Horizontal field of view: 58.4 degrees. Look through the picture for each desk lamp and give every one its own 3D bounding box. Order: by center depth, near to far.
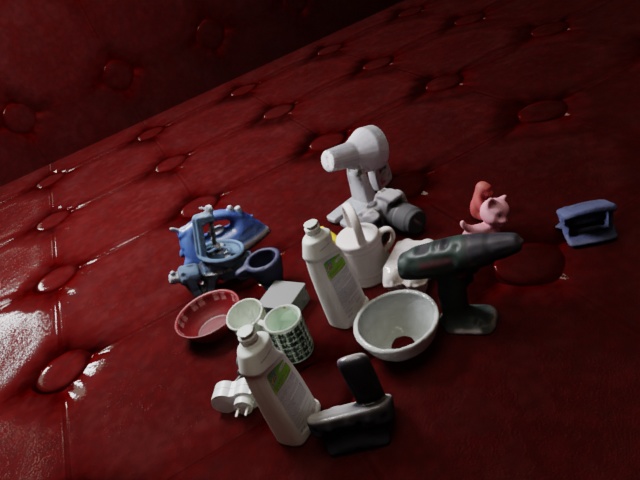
[{"bbox_3d":[0.094,-0.173,1.514,0.203,0.214,0.117,-38,36,-25],"label":"desk lamp"}]

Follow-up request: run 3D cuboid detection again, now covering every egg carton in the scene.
[{"bbox_3d":[0.200,0.056,1.250,0.107,0.069,0.150,0,38,30],"label":"egg carton"}]

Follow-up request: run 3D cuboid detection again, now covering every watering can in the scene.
[{"bbox_3d":[0.080,0.008,1.273,0.173,0.194,0.100,-34,35,-19],"label":"watering can"}]

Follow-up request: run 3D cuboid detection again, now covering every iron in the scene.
[{"bbox_3d":[-0.278,-0.026,1.577,0.258,0.142,0.118,-27,33,-10],"label":"iron"}]

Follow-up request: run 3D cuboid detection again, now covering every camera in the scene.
[{"bbox_3d":[0.181,-0.061,1.406,0.143,0.101,0.136,-34,34,-19],"label":"camera"}]

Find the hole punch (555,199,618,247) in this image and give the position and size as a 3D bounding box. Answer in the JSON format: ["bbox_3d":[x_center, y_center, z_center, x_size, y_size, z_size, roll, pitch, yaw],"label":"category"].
[{"bbox_3d":[0.550,-0.051,1.189,0.108,0.091,0.101,-13,33,13],"label":"hole punch"}]

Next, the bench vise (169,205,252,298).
[{"bbox_3d":[-0.280,0.035,1.415,0.208,0.220,0.121,-39,36,-26],"label":"bench vise"}]

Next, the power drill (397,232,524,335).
[{"bbox_3d":[0.265,0.076,1.054,0.228,0.209,0.076,-3,36,26],"label":"power drill"}]

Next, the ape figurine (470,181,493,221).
[{"bbox_3d":[0.388,-0.095,1.346,0.075,0.092,0.078,3,39,33],"label":"ape figurine"}]

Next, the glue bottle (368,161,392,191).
[{"bbox_3d":[0.154,-0.226,1.597,0.037,0.173,0.078,6,42,36],"label":"glue bottle"}]

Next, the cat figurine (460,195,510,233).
[{"bbox_3d":[0.365,-0.043,1.258,0.128,0.118,0.067,-23,32,-2],"label":"cat figurine"}]

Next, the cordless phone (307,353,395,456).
[{"bbox_3d":[0.039,0.256,0.938,0.147,0.185,0.094,-18,32,5],"label":"cordless phone"}]

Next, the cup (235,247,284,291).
[{"bbox_3d":[-0.136,0.085,1.376,0.118,0.095,0.091,-26,33,-7],"label":"cup"}]

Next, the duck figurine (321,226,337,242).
[{"bbox_3d":[0.013,0.005,1.417,0.077,0.086,0.104,-7,35,21],"label":"duck figurine"}]

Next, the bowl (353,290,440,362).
[{"bbox_3d":[0.152,0.176,1.096,0.167,0.075,0.167,-15,33,10],"label":"bowl"}]
